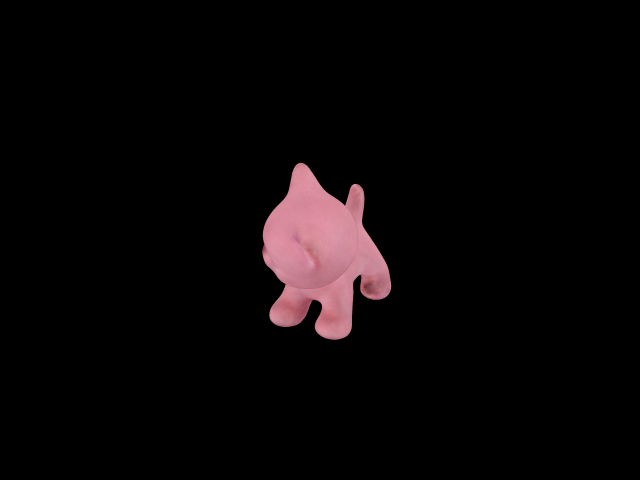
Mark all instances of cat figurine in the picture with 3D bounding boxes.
[{"bbox_3d":[0.004,0.001,0.400,0.067,0.118,0.128,12,27,25],"label":"cat figurine"}]
